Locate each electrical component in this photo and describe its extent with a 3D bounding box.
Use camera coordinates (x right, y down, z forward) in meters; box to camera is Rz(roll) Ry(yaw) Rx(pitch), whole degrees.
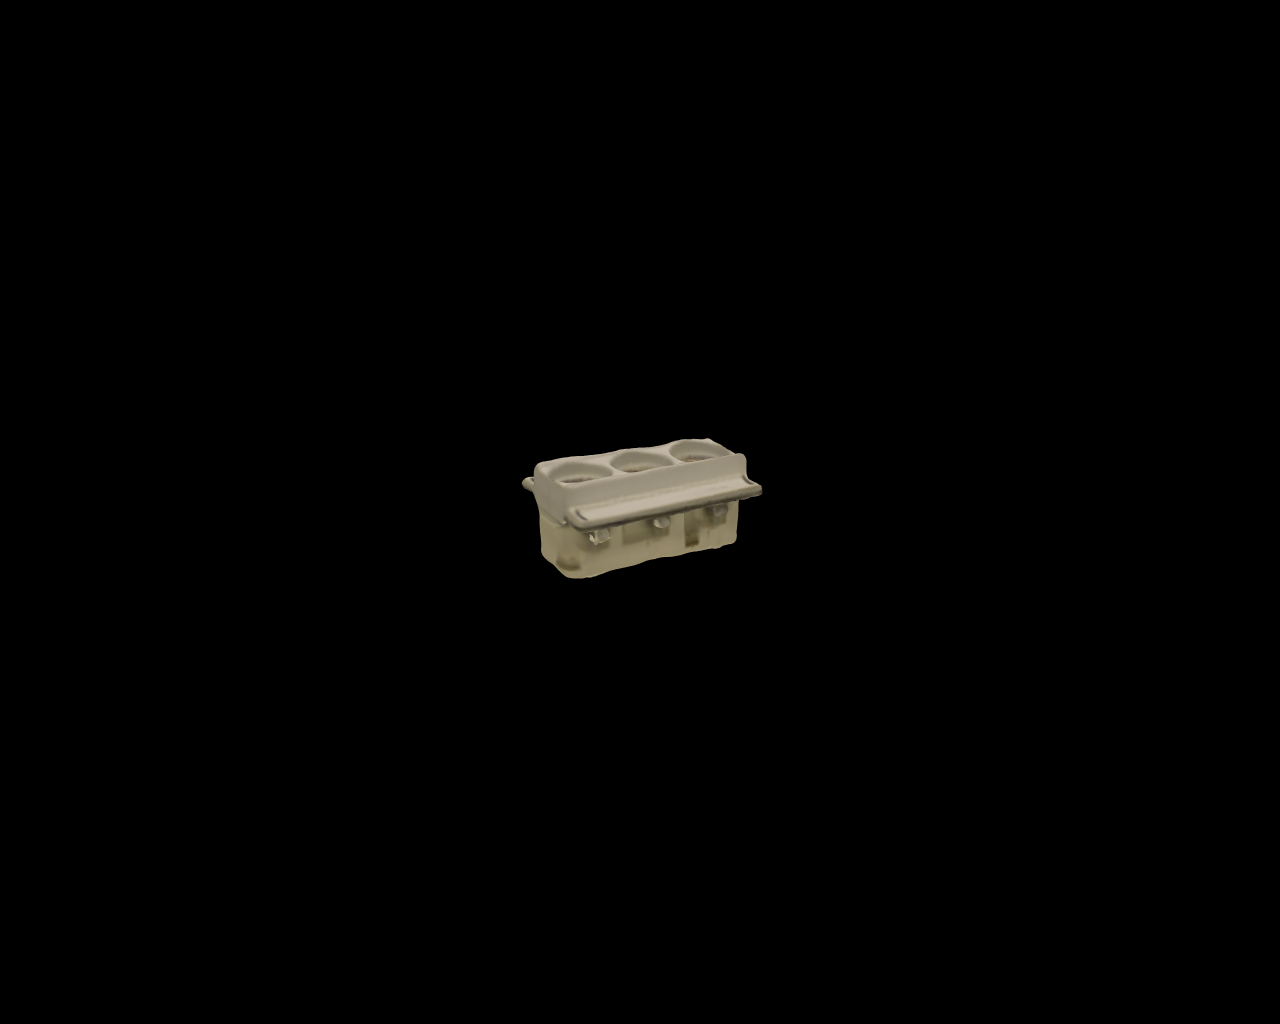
[{"bbox_3d":[0.001,-0.003,0.650,0.121,0.063,0.079,-11,23,-27],"label":"electrical component"}]
